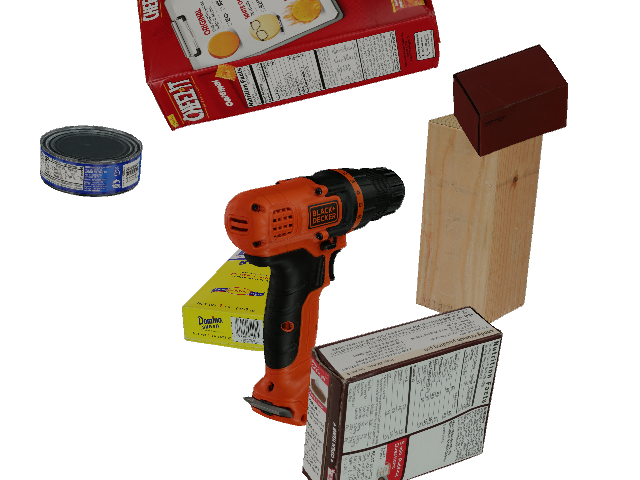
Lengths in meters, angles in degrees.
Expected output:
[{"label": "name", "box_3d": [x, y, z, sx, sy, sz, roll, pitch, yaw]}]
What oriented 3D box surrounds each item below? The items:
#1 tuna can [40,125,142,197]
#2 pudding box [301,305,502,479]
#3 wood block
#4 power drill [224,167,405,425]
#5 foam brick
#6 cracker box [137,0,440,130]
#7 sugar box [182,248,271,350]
[{"label": "tuna can", "box_3d": [-0.196, -0.068, 0.911, 0.086, 0.034, 0.086, 7, 24, -3]}, {"label": "pudding box", "box_3d": [0.047, 0.094, 0.618, 0.113, 0.090, 0.039, -13, 32, -30]}, {"label": "wood block", "box_3d": [0.168, -0.026, 1.135, 0.090, 0.206, 0.090, 20, 27, 38]}, {"label": "power drill", "box_3d": [0.002, 0.038, 0.838, 0.057, 0.188, 0.184, 9, 16, 43]}, {"label": "foam brick", "box_3d": [0.152, -0.113, 0.858, 0.078, 0.051, 0.053, -19, -36, -5]}, {"label": "cracker box", "box_3d": [-0.029, -0.186, 0.821, 0.214, 0.164, 0.072, -13, -32, 4]}, {"label": "sugar box", "box_3d": [-0.065, 0.052, 1.115, 0.093, 0.048, 0.176, 6, 27, 17]}]
